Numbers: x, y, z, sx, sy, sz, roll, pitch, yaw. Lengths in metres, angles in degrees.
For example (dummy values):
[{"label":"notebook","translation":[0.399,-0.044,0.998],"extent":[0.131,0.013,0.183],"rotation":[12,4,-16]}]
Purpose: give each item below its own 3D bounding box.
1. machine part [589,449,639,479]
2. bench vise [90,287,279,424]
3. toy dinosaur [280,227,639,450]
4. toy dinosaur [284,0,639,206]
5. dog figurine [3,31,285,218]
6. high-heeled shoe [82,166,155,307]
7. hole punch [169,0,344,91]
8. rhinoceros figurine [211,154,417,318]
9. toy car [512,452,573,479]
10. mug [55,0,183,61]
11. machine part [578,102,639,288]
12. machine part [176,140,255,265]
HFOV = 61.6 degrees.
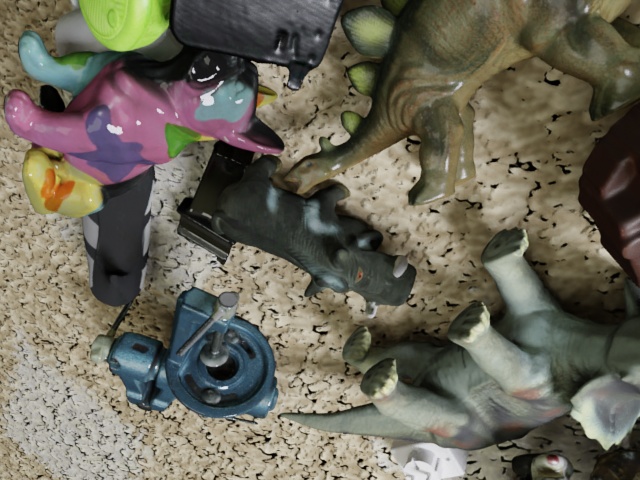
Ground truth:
[{"label":"machine part","translation":[0.262,0.238,0.452],"extent":[0.079,0.079,0.243],"rotation":[0,143,24]},{"label":"bench vise","translation":[-0.140,0.117,0.586],"extent":[0.224,0.129,0.240],"rotation":[28,139,2]},{"label":"toy dinosaur","translation":[0.147,0.129,0.479],"extent":[0.192,0.131,0.405],"rotation":[40,134,-11]},{"label":"toy dinosaur","translation":[0.145,-0.169,0.351],"extent":[0.471,0.105,0.198],"rotation":[-31,94,27]},{"label":"dog figurine","translation":[-0.145,-0.097,0.476],"extent":[0.219,0.108,0.191],"rotation":[2,141,-13]},{"label":"high-heeled shoe","translation":[-0.236,-0.046,0.618],"extent":[0.086,0.145,0.248],"rotation":[0,88,-18]},{"label":"hole punch","translation":[-0.040,-0.191,0.377],"extent":[0.116,0.092,0.142],"rotation":[9,125,-17]},{"label":"rhinoceros figurine","translation":[-0.001,-0.001,0.483],"extent":[0.190,0.112,0.073],"rotation":[27,118,-10]},{"label":"toy car","translation":[0.198,0.247,0.483],"extent":[0.056,0.073,0.201],"rotation":[-1,146,11]},{"label":"mug","translation":[-0.180,-0.198,0.502],"extent":[0.107,0.081,0.109],"rotation":[-11,105,17]},{"label":"machine part","translation":[0.257,-0.036,0.332],"extent":[0.179,0.056,0.179],"rotation":[-7,136,-7]},{"label":"machine part","translation":[-0.107,-0.042,0.559],"extent":[0.084,0.039,0.138],"rotation":[37,124,12]}]
